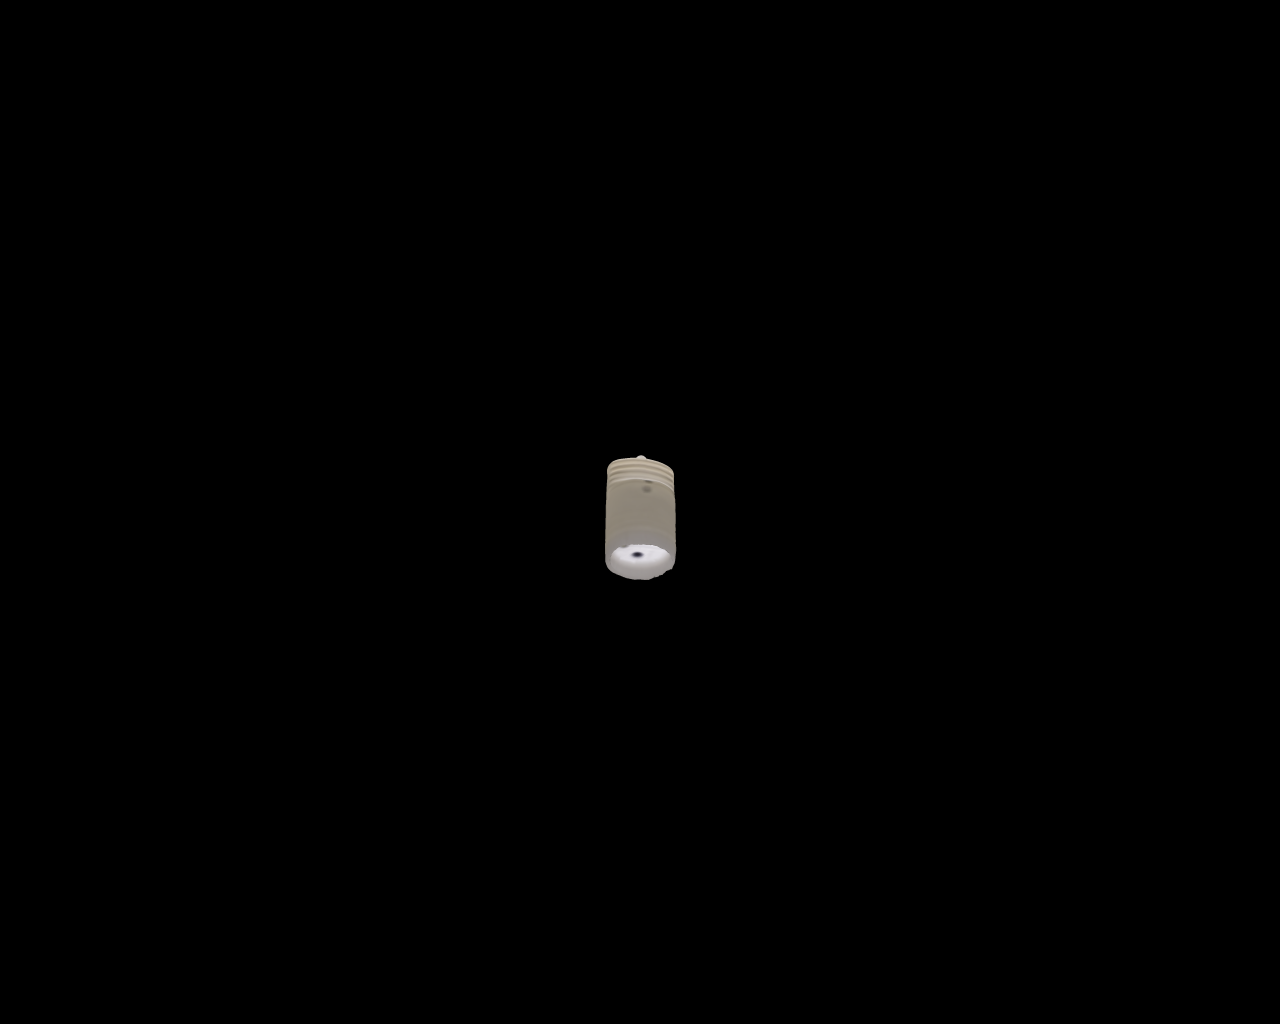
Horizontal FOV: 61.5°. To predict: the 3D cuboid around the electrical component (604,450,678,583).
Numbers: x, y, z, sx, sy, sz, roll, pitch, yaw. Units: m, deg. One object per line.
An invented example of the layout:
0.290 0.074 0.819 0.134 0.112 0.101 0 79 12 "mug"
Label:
0.001 -0.003 0.650 0.043 0.081 0.043 0 -35 0 "electrical component"
